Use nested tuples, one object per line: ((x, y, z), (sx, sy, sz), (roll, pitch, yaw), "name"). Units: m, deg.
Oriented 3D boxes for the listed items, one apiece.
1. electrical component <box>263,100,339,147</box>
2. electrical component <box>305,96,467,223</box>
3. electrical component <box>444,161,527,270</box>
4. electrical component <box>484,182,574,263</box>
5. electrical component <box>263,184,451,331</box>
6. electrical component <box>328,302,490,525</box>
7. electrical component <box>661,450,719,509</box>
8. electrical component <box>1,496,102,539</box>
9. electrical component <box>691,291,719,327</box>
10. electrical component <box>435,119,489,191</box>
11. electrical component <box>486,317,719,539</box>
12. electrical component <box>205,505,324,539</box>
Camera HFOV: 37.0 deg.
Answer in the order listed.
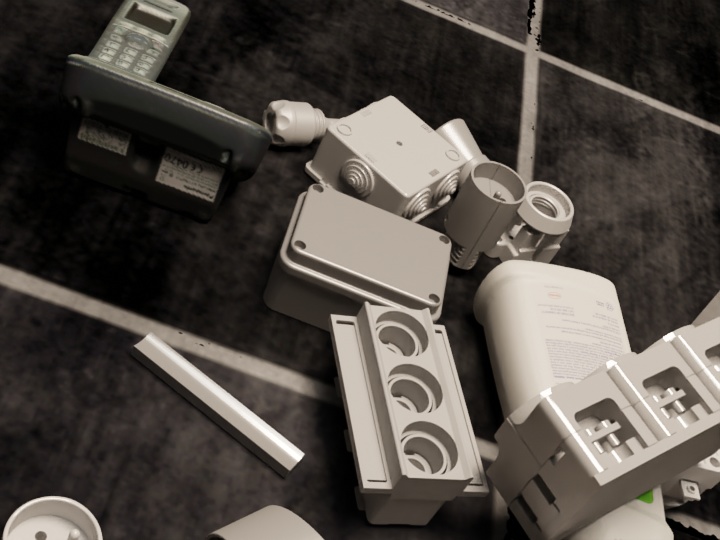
((-0.043, -0.112, 0.830), (0.061, 0.035, 0.035), (-2, 51, -32), "electrical component")
((0.022, -0.081, 0.822), (0.100, 0.048, 0.100), (42, 45, 15), "electrical component")
((0.085, -0.036, 0.789), (0.043, 0.081, 0.043), (14, 44, -14), "electrical component")
((0.134, -0.035, 0.831), (0.066, 0.055, 0.048), (-6, 53, -32), "electrical component")
((0.000, 0.000, 0.729), (0.113, 0.057, 0.078), (22, 43, -7), "electrical component")
((0.023, 0.088, 0.653), (0.079, 0.063, 0.121), (7, 47, -22), "electrical component")
((0.209, 0.128, 0.716), (0.048, 0.055, 0.066), (15, 45, -14), "electrical component")
((-0.140, 0.157, 0.493), (0.044, 0.077, 0.079), (-12, 56, -36), "electrical component")
((0.262, 0.076, 0.751), (0.078, 0.113, 0.057), (21, 40, -8), "electrical component")
((0.085, -0.083, 0.865), (0.044, 0.044, 0.065), (-22, 67, -40), "electrical component")
((0.155, 0.088, 0.617), (0.150, 0.089, 0.061), (-19, 62, -29), "electrical component")
((-0.036, 0.165, 0.527), (0.064, 0.099, 0.099), (-13, 57, -28), "electrical component")
